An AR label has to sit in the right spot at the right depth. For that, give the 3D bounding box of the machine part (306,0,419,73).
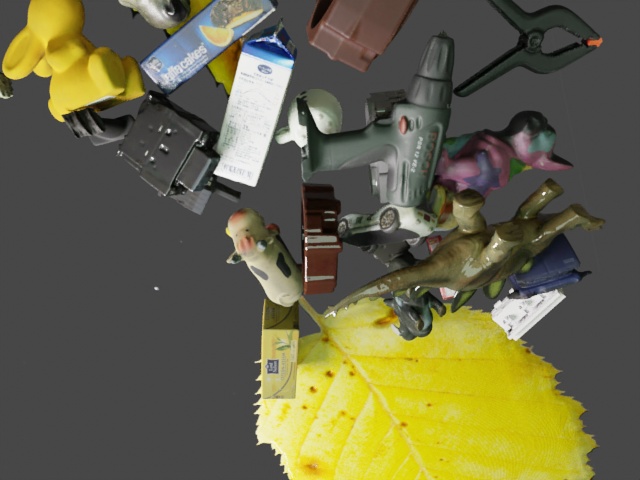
[{"bbox_3d":[0.065,-0.320,0.657,0.087,0.201,0.201,22,116,-16],"label":"machine part"}]

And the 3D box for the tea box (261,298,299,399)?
[{"bbox_3d":[-0.075,0.205,1.009,0.068,0.098,0.169,1,118,-4],"label":"tea box"}]

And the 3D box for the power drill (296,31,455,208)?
[{"bbox_3d":[0.071,-0.157,0.723,0.207,0.086,0.231,-4,115,-7],"label":"power drill"}]

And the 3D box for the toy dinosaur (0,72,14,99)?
[{"bbox_3d":[-0.579,-0.258,0.726,0.192,0.131,0.404,-20,112,9],"label":"toy dinosaur"}]

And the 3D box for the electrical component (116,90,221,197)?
[{"bbox_3d":[-0.209,-0.130,0.768,0.134,0.058,0.115,35,107,9],"label":"electrical component"}]

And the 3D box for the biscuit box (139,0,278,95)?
[{"bbox_3d":[-0.155,-0.286,0.748,0.203,0.063,0.059,-33,114,15],"label":"biscuit box"}]

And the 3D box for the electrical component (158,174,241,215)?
[{"bbox_3d":[-0.190,-0.079,0.859,0.119,0.075,0.047,24,115,-18],"label":"electrical component"}]

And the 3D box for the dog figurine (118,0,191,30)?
[{"bbox_3d":[-0.283,-0.344,0.701,0.173,0.121,0.190,3,145,34],"label":"dog figurine"}]

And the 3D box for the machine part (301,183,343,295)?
[{"bbox_3d":[-0.002,-0.003,0.856,0.056,0.179,0.179,-1,120,-5],"label":"machine part"}]

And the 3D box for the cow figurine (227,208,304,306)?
[{"bbox_3d":[-0.090,0.031,0.893,0.085,0.127,0.194,-26,120,8],"label":"cow figurine"}]

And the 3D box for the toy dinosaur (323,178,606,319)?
[{"bbox_3d":[0.231,0.025,0.800,0.471,0.105,0.198,-10,141,-18],"label":"toy dinosaur"}]

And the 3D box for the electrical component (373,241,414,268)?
[{"bbox_3d":[0.123,0.012,0.949,0.063,0.021,0.094,-33,116,16],"label":"electrical component"}]

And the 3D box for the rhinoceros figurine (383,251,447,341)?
[{"bbox_3d":[0.159,0.109,0.954,0.073,0.112,0.190,-35,131,-24],"label":"rhinoceros figurine"}]

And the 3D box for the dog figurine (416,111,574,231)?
[{"bbox_3d":[0.270,-0.105,0.843,0.219,0.108,0.191,-2,119,-4],"label":"dog figurine"}]

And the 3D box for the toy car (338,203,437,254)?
[{"bbox_3d":[0.098,-0.019,0.860,0.073,0.056,0.202,24,161,-30],"label":"toy car"}]

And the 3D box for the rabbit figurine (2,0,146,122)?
[{"bbox_3d":[-0.346,-0.262,0.745,0.162,0.122,0.173,-14,105,16],"label":"rabbit figurine"}]

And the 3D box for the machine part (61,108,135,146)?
[{"bbox_3d":[-0.312,-0.161,0.776,0.084,0.139,0.039,-8,95,5],"label":"machine part"}]

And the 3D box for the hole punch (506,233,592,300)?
[{"bbox_3d":[0.373,0.032,0.921,0.142,0.116,0.092,-16,111,7],"label":"hole punch"}]
